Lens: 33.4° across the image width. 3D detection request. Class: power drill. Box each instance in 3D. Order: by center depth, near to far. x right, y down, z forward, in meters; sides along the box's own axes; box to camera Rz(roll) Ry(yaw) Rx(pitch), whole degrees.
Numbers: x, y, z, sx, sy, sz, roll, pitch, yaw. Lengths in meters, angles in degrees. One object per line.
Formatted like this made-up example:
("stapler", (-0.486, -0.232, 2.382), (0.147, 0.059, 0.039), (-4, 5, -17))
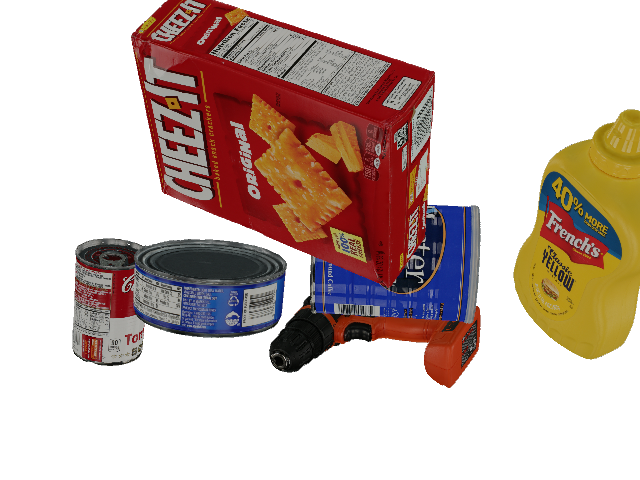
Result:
("power drill", (0.060, 0.098, 1.111), (0.188, 0.057, 0.184), (11, 28, 25))

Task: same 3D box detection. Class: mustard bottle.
("mustard bottle", (0.187, -0.011, 0.721), (0.058, 0.192, 0.096), (-20, 52, -21))

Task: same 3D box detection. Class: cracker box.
("cracker box", (-0.027, -0.074, 0.789), (0.214, 0.164, 0.072), (22, 52, 21))

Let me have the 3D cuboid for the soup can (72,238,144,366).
("soup can", (-0.197, 0.058, 0.999), (0.068, 0.102, 0.068), (7, 21, -3))

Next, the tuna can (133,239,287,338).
("tuna can", (-0.063, 0.026, 0.603), (0.086, 0.034, 0.086), (5, 14, -1))

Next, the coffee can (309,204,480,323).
("coffee can", (0.065, 0.017, 0.934), (0.140, 0.103, 0.103), (3, 0, 5))
